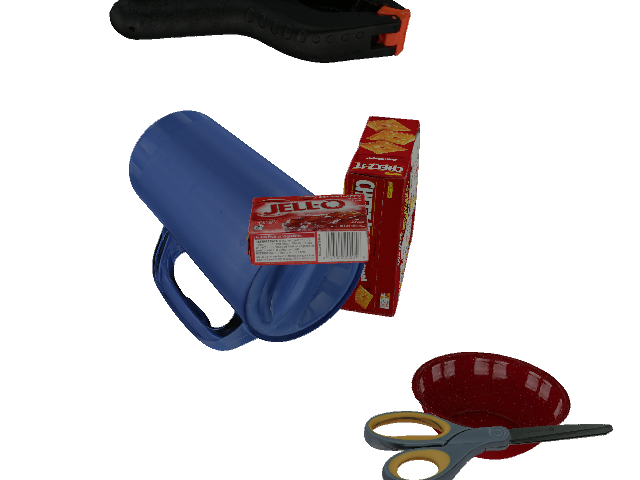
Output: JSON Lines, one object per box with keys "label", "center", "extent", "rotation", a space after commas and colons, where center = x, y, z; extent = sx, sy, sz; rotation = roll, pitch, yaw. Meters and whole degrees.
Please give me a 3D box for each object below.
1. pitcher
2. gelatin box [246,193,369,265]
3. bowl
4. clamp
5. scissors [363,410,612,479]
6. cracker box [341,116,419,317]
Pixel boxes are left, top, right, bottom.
{"label": "pitcher", "center": [-0.087, -0.016, 1.009], "extent": [0.148, 0.145, 0.243], "rotation": [-12, 40, -38]}
{"label": "gelatin box", "center": [-0.009, -0.010, 0.800], "extent": [0.089, 0.030, 0.073], "rotation": [-2, 23, 1]}
{"label": "bowl", "center": [0.172, 0.177, 1.101], "extent": [0.162, 0.055, 0.162], "rotation": [3, 24, -1]}
{"label": "clamp", "center": [-0.036, -0.138, 0.635], "extent": [0.171, 0.120, 0.039], "rotation": [20, -37, 14]}
{"label": "scissors", "center": [0.133, 0.170, 0.851], "extent": [0.202, 0.016, 0.096], "rotation": [4, 32, 8]}
{"label": "cracker box", "center": [0.068, -0.034, 1.220], "extent": [0.072, 0.164, 0.213], "rotation": [6, 23, 8]}
